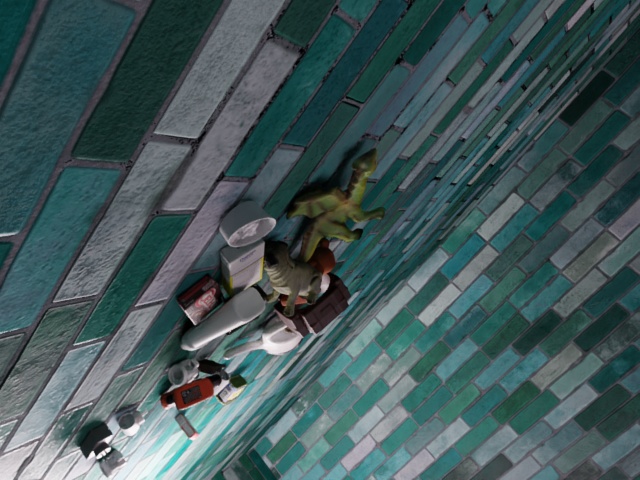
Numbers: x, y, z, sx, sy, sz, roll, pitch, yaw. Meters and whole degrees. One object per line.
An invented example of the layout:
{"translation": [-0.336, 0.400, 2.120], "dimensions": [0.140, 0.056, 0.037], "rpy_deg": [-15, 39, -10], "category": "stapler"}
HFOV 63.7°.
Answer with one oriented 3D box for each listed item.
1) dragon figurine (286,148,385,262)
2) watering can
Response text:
{"translation": [0.004, -0.063, 1.260], "dimensions": [0.407, 0.124, 0.240], "rpy_deg": [-42, 145, 14], "category": "dragon figurine"}
{"translation": [-0.160, 0.328, 1.739], "dimensions": [0.350, 0.105, 0.220], "rpy_deg": [-24, 157, -17], "category": "watering can"}
